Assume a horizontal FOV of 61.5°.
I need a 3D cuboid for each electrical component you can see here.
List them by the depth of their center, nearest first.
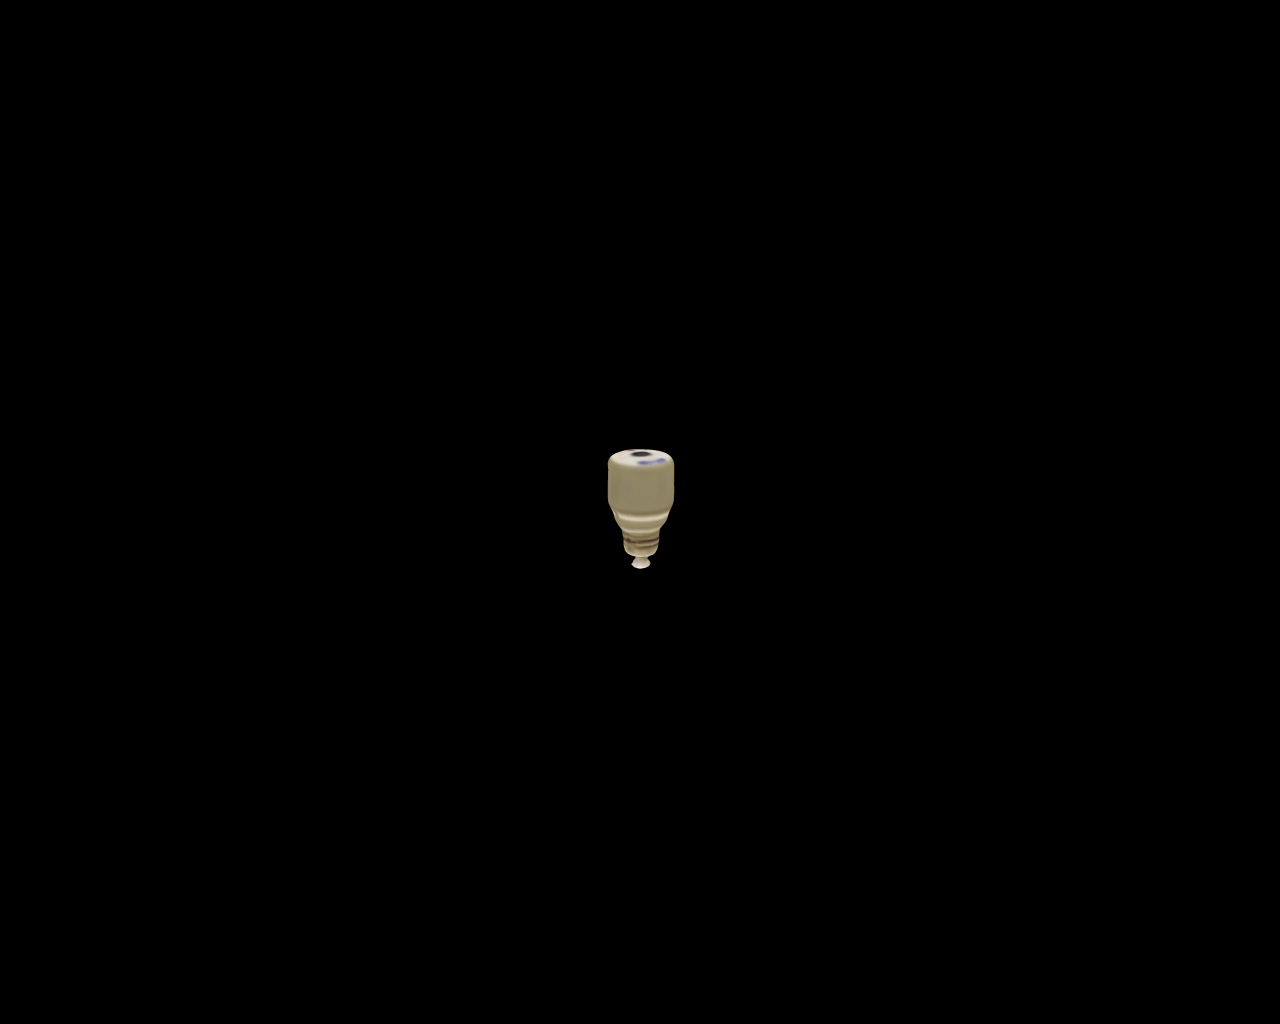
[{"bbox_3d":[0.001,-0.003,0.650,0.040,0.078,0.040,0,18,0],"label":"electrical component"}]
